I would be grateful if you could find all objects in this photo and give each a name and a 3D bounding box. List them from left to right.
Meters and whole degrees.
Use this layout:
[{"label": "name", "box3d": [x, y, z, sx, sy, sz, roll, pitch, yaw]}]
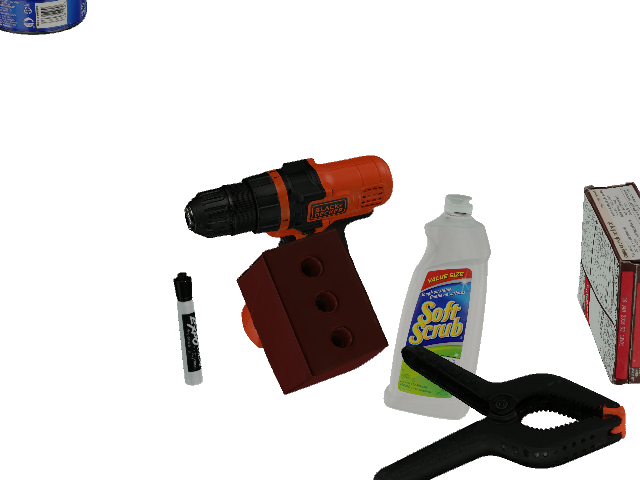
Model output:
[{"label": "tuna can", "box3d": [-0.229, -0.196, 0.848, 0.086, 0.034, 0.086, 4, 35, -3]}, {"label": "marker", "box3d": [-0.138, 0.092, 1.111, 0.020, 0.121, 0.020, -4, 16, 1]}, {"label": "power drill", "box3d": [-0.030, 0.013, 0.953, 0.184, 0.188, 0.057, -11, 47, -17]}, {"label": "foam brick", "box3d": [-0.006, 0.042, 0.623, 0.052, 0.078, 0.051, -19, -11, -28]}, {"label": "bleach bottle", "box3d": [0.135, 0.072, 1.211, 0.103, 0.251, 0.068, 9, 13, 17]}, {"label": "clamp", "box3d": [0.150, 0.159, 0.911, 0.210, 0.036, 0.164, 4, 42, 22]}, {"label": "pudding box", "box3d": [0.196, 0.025, 0.688, 0.039, 0.090, 0.113, -3, 27, 1]}]
